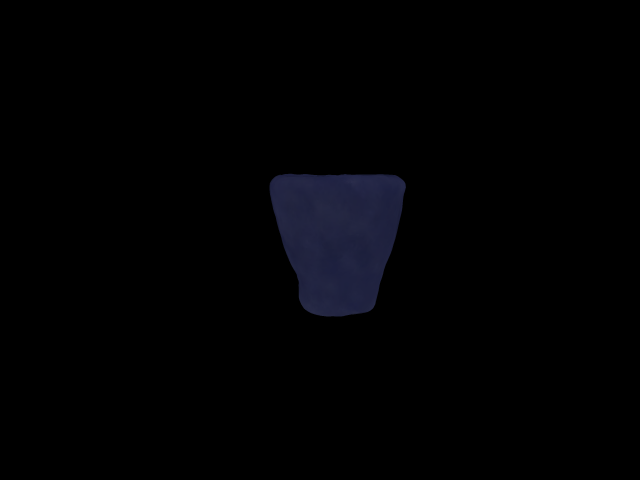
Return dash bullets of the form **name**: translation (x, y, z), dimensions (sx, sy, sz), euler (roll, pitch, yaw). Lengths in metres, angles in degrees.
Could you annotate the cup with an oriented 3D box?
- **cup**: translation (0.004, 0.001, 0.400), dimensions (0.092, 0.095, 0.117), euler (-5, 8, -35)
